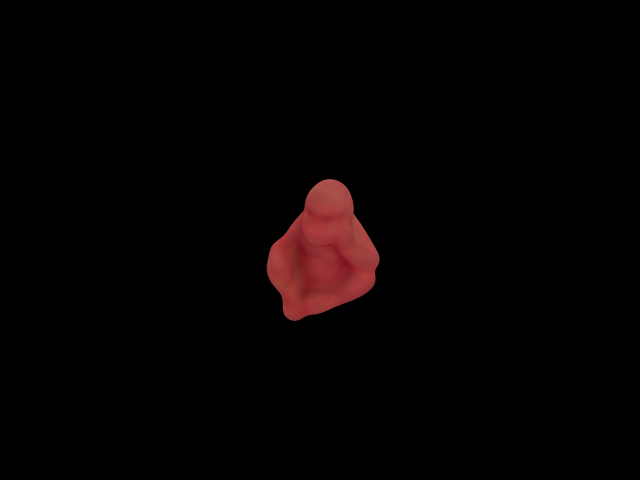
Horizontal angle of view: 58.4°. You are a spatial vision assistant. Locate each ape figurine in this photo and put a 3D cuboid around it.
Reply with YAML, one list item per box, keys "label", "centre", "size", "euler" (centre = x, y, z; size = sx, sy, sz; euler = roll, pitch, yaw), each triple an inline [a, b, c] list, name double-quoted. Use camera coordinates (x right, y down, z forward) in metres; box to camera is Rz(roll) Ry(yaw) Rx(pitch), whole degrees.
- label: "ape figurine"
  centre: [0.004, 0.001, 0.400]
  size: [0.077, 0.092, 0.076]
  euler: [10, 34, 15]
